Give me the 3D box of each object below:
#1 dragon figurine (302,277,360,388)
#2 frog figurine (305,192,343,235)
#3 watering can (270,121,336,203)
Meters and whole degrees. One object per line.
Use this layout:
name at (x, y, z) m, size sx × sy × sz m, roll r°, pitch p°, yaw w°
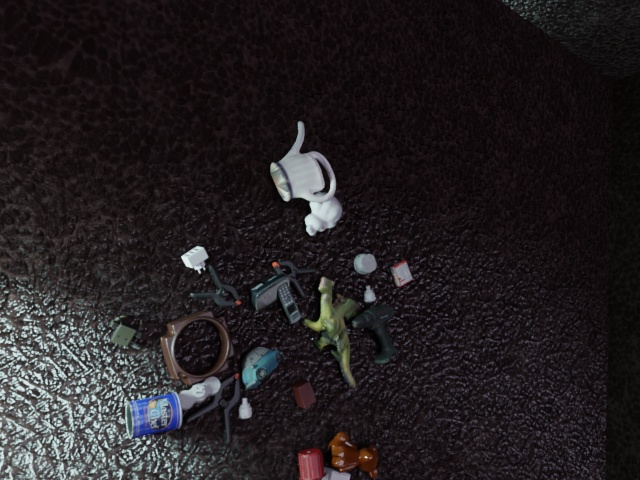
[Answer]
dragon figurine at (0.082, 0.316, 1.898) m, size 0.247 × 0.121 × 0.405 m, roll -45°, pitch 114°, yaw -37°
frog figurine at (0.006, -0.096, 1.910) m, size 0.163 × 0.122 × 0.135 m, roll -53°, pitch 129°, yaw -38°
watering can at (-0.081, -0.276, 1.895) m, size 0.226 × 0.102 × 0.352 m, roll -19°, pitch 69°, yaw -21°
